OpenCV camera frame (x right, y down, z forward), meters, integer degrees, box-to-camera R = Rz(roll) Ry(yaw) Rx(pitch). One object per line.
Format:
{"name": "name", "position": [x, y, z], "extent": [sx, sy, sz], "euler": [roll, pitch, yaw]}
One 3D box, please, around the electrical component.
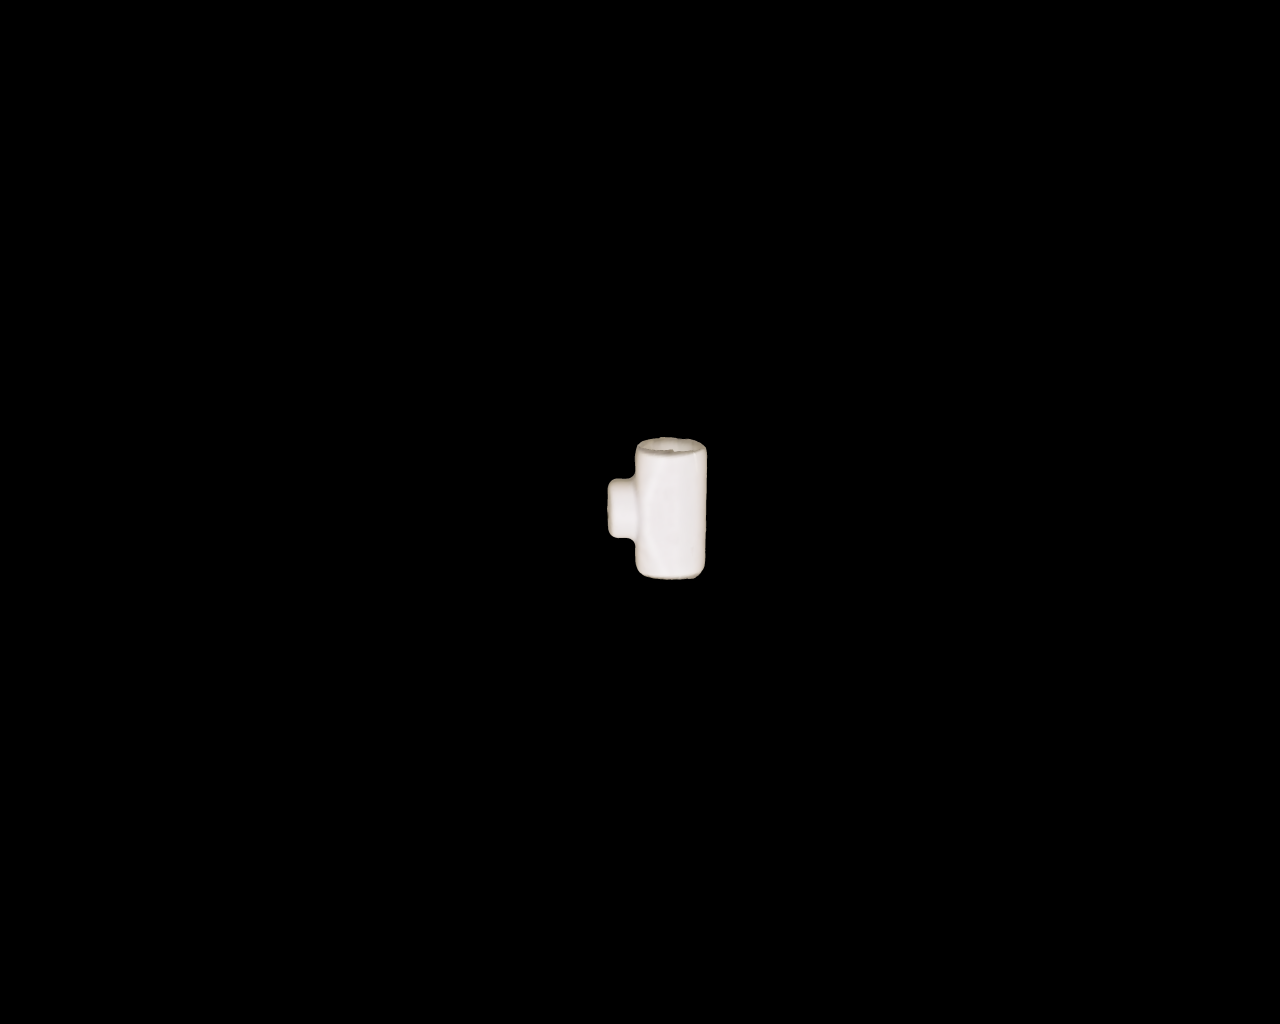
{"name": "electrical component", "position": [0.001, -0.003, 0.650], "extent": [0.079, 0.077, 0.044], "euler": [0, 16, 0]}
